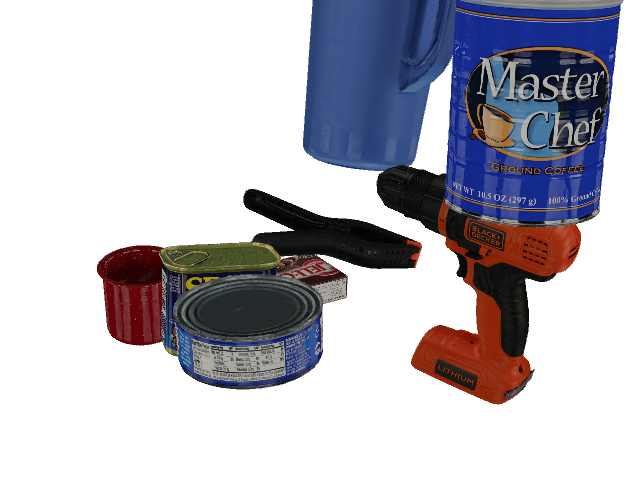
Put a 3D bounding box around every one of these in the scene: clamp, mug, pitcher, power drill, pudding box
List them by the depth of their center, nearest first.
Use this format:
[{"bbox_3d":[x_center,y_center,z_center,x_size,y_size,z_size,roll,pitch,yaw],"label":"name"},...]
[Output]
[{"bbox_3d":[0.123,0.036,0.918,0.185,0.188,0.057,23,38,31],"label":"power drill"},{"bbox_3d":[0.057,-0.189,0.973,0.145,0.243,0.149,8,14,5],"label":"pitcher"},{"bbox_3d":[-0.206,0.058,1.187,0.117,0.081,0.093,26,36,38],"label":"mug"},{"bbox_3d":[0.011,-0.001,1.189,0.210,0.036,0.164,14,20,-5],"label":"clamp"},{"bbox_3d":[-0.034,0.056,1.409,0.113,0.039,0.090,-15,27,-29],"label":"pudding box"}]

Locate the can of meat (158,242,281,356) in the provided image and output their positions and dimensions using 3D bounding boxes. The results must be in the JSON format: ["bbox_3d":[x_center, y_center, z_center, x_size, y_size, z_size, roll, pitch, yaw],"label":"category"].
[{"bbox_3d":[-0.088,0.051,0.926,0.102,0.084,0.057,-3,19,-18],"label":"can of meat"}]

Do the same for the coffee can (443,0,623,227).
[{"bbox_3d":[0.133,-0.091,0.681,0.103,0.140,0.103,1,20,0],"label":"coffee can"}]

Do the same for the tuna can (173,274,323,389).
[{"bbox_3d":[-0.041,0.051,0.613,0.086,0.034,0.086,-2,22,1],"label":"tuna can"}]
